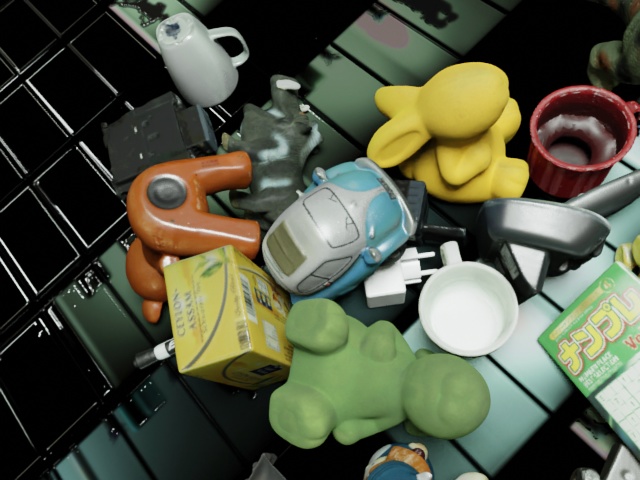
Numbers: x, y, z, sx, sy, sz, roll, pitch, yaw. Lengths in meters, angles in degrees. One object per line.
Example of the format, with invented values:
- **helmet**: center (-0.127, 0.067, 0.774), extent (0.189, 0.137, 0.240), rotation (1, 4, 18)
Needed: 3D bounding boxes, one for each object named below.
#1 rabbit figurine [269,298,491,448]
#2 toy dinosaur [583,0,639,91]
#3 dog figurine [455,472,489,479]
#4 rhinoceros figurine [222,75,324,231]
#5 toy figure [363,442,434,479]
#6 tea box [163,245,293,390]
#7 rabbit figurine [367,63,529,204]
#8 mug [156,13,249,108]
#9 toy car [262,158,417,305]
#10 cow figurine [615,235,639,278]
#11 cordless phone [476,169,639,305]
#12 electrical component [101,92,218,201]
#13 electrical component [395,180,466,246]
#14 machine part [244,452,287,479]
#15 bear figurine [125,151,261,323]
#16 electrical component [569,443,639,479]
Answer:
- **rabbit figurine**: center (0.065, 0.134, 0.465), extent (0.170, 0.159, 0.121), rotation (5, 72, 35)
- **toy dinosaur**: center (0.362, -0.158, 0.484), extent (0.131, 0.192, 0.405), rotation (-36, 67, -4)
- **dog figurine**: center (0.139, 0.310, 0.422), extent (0.191, 0.121, 0.172), rotation (40, 86, 9)
- **rhinoceros figurine**: center (-0.052, -0.104, 0.625), extent (0.112, 0.073, 0.190), rotation (-7, 69, 12)
- **toy figure**: center (0.063, 0.200, 0.438), extent (0.058, 0.154, 0.064), rotation (2, 74, 14)
- **tea box**: center (-0.073, 0.080, 0.507), extent (0.068, 0.169, 0.098), rotation (-18, 65, 7)
- **rabbit figurine**: center (0.132, -0.116, 0.533), extent (0.163, 0.173, 0.122), rotation (8, 76, 11)
- **mug**: center (-0.149, -0.233, 0.677), extent (0.110, 0.107, 0.081), rotation (-19, 68, 8)
- **toy car**: center (-0.001, -0.002, 0.502), extent (0.161, 0.103, 0.109), rotation (-40, 70, 29)
- **cow figurine**: center (0.331, 0.074, 0.473), extent (0.098, 0.068, 0.167), rotation (-3, 70, 6)
- **cordless phone**: center (0.238, -0.024, 0.484), extent (0.184, 0.146, 0.089), rotation (-29, 73, 5)
- **electrical component**: center (-0.197, -0.115, 0.672), extent (0.134, 0.058, 0.115), rotation (-23, 68, 4)
- **electrical component**: center (0.093, -0.027, 0.561), extent (0.119, 0.074, 0.048), rotation (5, 71, 20)
- **machine part**: center (-0.020, 0.259, 0.486), extent (0.139, 0.039, 0.084), rotation (46, 110, 31)
- **bear figurine**: center (-0.140, 0.006, 0.566), extent (0.132, 0.195, 0.120), rotation (-3, 60, -15)
- **electrical component**: center (0.264, 0.216, 0.444), extent (0.102, 0.045, 0.078), rotation (32, 81, 22)
